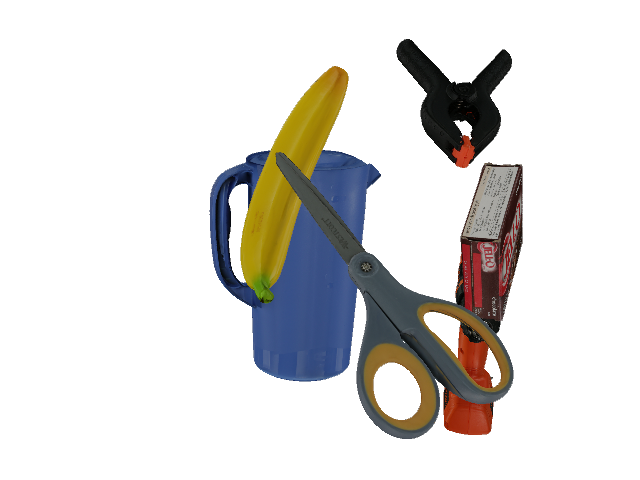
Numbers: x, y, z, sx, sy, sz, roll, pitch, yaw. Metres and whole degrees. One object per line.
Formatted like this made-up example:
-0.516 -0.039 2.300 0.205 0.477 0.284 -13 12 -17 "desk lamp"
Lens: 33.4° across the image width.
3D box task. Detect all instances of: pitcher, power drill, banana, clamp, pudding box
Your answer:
-0.027 0.024 1.157 0.149 0.243 0.144 8 15 22 "pitcher"
0.169 0.114 1.160 0.057 0.188 0.184 7 25 8 "power drill"
-0.023 -0.040 0.825 0.037 0.197 0.070 27 -19 -32 "banana"
0.129 -0.145 1.069 0.120 0.039 0.171 8 45 6 "clamp"
0.150 -0.001 0.929 0.039 0.090 0.113 5 40 16 "pudding box"

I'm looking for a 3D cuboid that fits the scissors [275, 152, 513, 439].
0.019 0.035 0.622 0.202 0.096 0.016 38 -22 16 "scissors"
